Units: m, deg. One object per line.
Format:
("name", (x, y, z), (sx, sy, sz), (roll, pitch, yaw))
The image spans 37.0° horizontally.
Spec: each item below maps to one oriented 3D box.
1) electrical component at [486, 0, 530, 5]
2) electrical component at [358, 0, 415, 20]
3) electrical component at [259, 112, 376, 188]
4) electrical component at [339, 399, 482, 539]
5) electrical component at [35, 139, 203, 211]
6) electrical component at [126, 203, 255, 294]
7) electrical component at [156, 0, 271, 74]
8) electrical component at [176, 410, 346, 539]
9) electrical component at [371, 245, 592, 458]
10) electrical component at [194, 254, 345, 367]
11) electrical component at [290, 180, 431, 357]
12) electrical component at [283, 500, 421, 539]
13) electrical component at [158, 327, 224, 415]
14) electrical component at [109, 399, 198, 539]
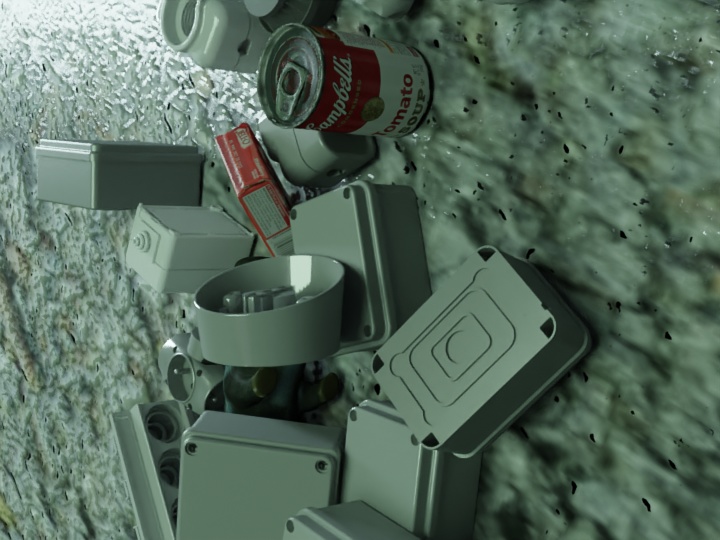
("electrical component", (0.101, -0.184, 0.647), (0.055, 0.045, 0.045), (9, 97, 48))
("electrical component", (0.026, -0.206, 0.731), (0.043, 0.043, 0.062), (54, 126, 32))
("electrical component", (-0.035, -0.111, 0.791), (0.059, 0.054, 0.095), (-32, 67, 43))
("electrical component", (0.031, 0.147, 0.720), (0.078, 0.057, 0.113), (13, 100, 47))
("electrical component", (-0.212, -0.084, 0.945), (0.109, 0.109, 0.056), (11, 101, 47))
("electrical component", (-0.146, -0.015, 0.882), (0.062, 0.096, 0.061), (36, 117, 42))
("electrical component", (-0.124, -0.204, 0.882), (0.095, 0.059, 0.053), (45, 122, 37))
("electrical component", (-0.069, 0.162, 0.751), (0.109, 0.056, 0.108), (7, 103, 6))
("electrical component", (0.074, 0.051, 0.651), (0.113, 0.057, 0.078), (-47, 56, 16))
("electrical component", (-0.058, 0.028, 0.703), (0.099, 0.099, 0.064), (7, 102, 47))
("electrical component", (0.000, 0.000, 0.752), (0.078, 0.057, 0.113), (-17, 78, 46))
("electrical component", (0.003, 0.200, 0.665), (0.113, 0.057, 0.078), (22, 107, 45))
("electrical component", (-0.128, 0.073, 0.903), (0.077, 0.044, 0.079), (35, 116, 41))
("electrical component", (-0.168, 0.180, 0.924), (0.063, 0.079, 0.121), (-42, 60, 46))
